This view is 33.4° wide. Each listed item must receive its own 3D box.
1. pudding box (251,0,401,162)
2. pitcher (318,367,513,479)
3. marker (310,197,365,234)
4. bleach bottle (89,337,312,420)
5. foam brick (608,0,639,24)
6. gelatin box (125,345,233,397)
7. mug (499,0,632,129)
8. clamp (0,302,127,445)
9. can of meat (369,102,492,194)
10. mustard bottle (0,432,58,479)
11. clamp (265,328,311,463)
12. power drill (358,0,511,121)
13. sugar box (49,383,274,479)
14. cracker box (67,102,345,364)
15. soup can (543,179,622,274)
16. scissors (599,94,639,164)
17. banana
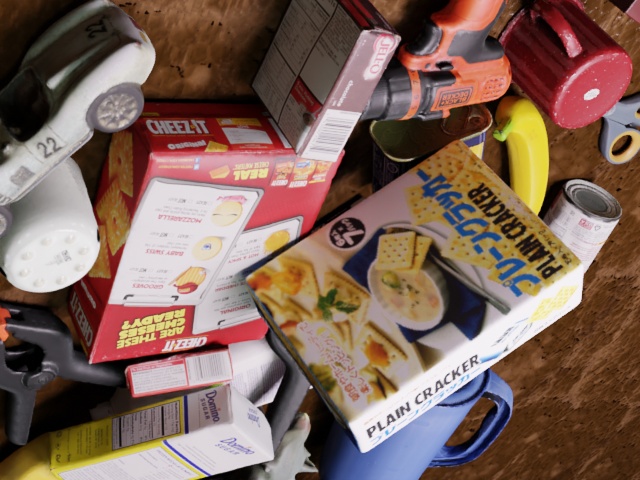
[{"bbox_3d":[0.001,-0.127,0.765,0.039,0.090,0.114,3,131,-37],"label":"pudding box"},{"bbox_3d":[0.090,0.198,1.158,0.144,0.149,0.243,-15,143,-33],"label":"pitcher"},{"bbox_3d":[-0.006,0.001,0.962,0.121,0.020,0.020,-33,143,-1],"label":"marker"},{"bbox_3d":[-0.092,0.123,1.000,0.250,0.068,0.102,-19,137,-15],"label":"bleach bottle"},{"bbox_3d":[0.275,-0.226,0.892,0.051,0.053,0.078,11,124,-44],"label":"foam brick"},{"bbox_3d":[-0.120,0.111,0.921,0.089,0.030,0.073,-9,180,-5],"label":"gelatin box"},{"bbox_3d":[0.204,-0.154,0.893,0.093,0.081,0.117,-34,144,0],"label":"mug"},{"bbox_3d":[-0.243,0.112,0.893,0.120,0.039,0.171,-39,141,-4],"label":"clamp"},{"bbox_3d":[0.094,-0.072,0.924,0.102,0.057,0.084,-22,144,-15],"label":"can of meat"},{"bbox_3d":[-0.306,0.256,0.989,0.191,0.058,0.096,-33,147,-2],"label":"mustard bottle"},{"bbox_3d":[-0.006,0.105,0.961,0.164,0.036,0.210,-23,119,-5],"label":"clamp"},{"bbox_3d":[0.088,-0.172,0.809,0.184,0.057,0.188,-14,142,-30],"label":"power drill"},{"bbox_3d":[-0.139,0.181,0.939,0.176,0.048,0.093,-18,145,11],"label":"sugar box"},{"bbox_3d":[-0.096,-0.007,0.843,0.163,0.072,0.214,-4,135,-33],"label":"cracker box"},{"bbox_3d":[0.262,-0.004,1.118,0.068,0.068,0.102,-4,134,-34],"label":"soup can"},{"bbox_3d":[0.274,-0.115,1.045,0.201,0.016,0.096,-2,133,-35],"label":"scissors"},{"bbox_3d":[0.185,-0.080,0.987,0.069,0.037,0.197,-59,152,-12],"label":"banana"}]
